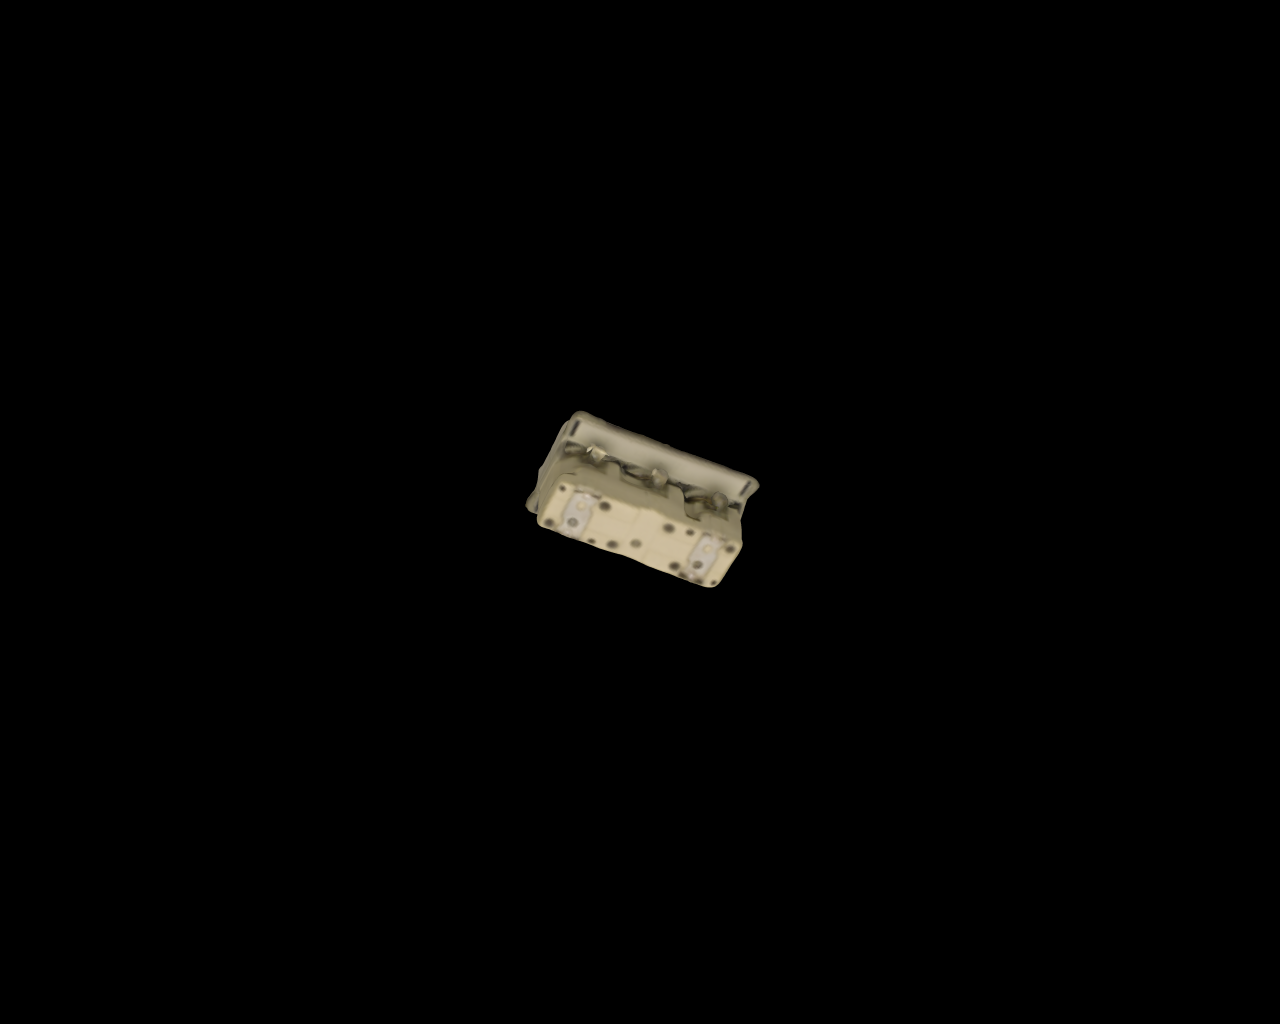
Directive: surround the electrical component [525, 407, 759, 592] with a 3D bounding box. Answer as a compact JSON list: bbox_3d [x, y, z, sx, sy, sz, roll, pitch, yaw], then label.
[{"bbox_3d":[0.001,-0.003,0.650,0.121,0.078,0.063,21,35,-15],"label":"electrical component"}]
